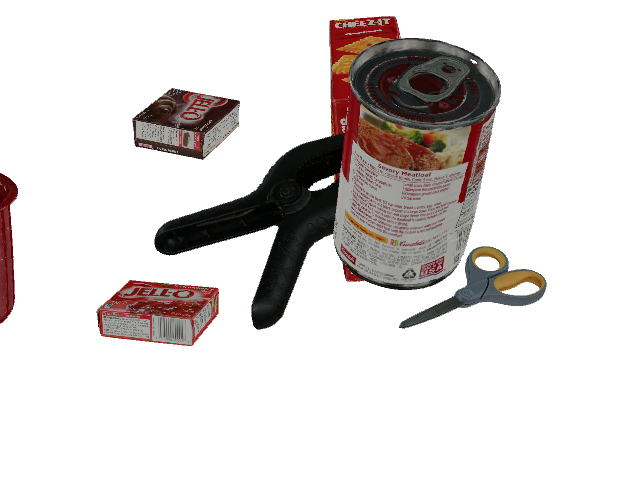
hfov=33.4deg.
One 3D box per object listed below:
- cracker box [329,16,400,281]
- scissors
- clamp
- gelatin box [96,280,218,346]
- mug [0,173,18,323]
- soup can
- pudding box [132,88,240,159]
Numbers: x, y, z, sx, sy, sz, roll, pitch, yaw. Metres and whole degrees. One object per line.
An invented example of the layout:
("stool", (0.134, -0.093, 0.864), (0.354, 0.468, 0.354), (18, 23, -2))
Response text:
("cracker box", (0.047, -0.088, 0.934), (0.072, 0.164, 0.213), (-4, 28, 3))
("scissors", (0.144, 0.046, 1.099), (0.201, 0.016, 0.096), (-6, 40, -29))
("clamp", (-0.031, -0.022, 0.743), (0.120, 0.171, 0.039), (29, -31, 26))
("gelatin box", (-0.143, 0.063, 0.951), (0.089, 0.030, 0.073), (5, 19, 12))
("mug", (-0.235, 0.012, 0.635), (0.093, 0.081, 0.117), (17, 28, 27))
("soup can", (0.043, -0.035, 0.507), (0.068, 0.102, 0.068), (3, 43, -3))
("pudding box", (-0.155, -0.137, 1.244), (0.090, 0.039, 0.113), (11, 31, 14))
